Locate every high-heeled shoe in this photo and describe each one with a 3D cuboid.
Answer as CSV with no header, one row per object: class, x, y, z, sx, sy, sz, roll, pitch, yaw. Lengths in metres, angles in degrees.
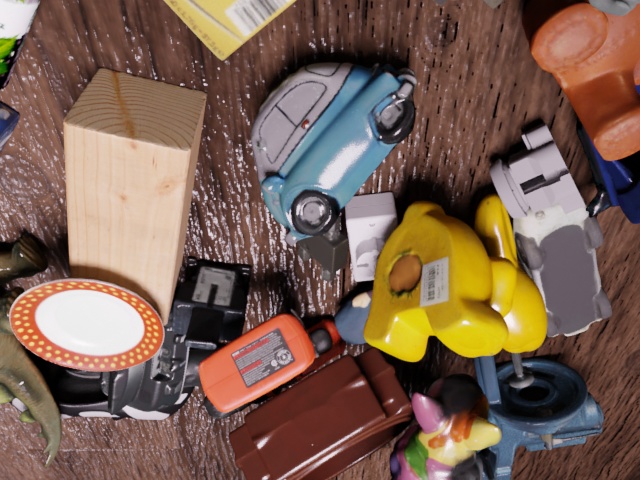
high-heeled shoe,-0.277,0.159,0.653,0.145,0.086,0.248,-31,129,21

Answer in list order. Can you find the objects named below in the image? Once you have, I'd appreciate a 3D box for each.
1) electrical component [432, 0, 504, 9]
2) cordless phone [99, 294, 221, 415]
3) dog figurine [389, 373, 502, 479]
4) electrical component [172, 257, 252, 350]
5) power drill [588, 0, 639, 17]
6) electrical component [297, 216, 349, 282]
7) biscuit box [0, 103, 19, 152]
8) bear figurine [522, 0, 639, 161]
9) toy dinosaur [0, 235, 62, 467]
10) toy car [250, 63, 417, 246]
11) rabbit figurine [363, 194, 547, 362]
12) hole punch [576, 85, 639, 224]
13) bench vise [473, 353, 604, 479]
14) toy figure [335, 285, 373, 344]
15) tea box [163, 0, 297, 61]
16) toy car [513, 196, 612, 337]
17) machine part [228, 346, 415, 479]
electrical component,0.110,-0.202,0.354,0.078,0.045,0.102,3,142,-43
cordless phone,-0.155,0.124,0.628,0.184,0.089,0.146,1,111,-29
dog figurine,0.118,0.246,0.560,0.109,0.191,0.219,20,139,20
electrical component,-0.111,0.074,0.547,0.075,0.119,0.047,7,129,-10
power drill,0.222,-0.200,0.249,0.232,0.207,0.086,18,176,7
electrical component,-0.001,-0.002,0.522,0.021,0.063,0.093,-34,150,-26
biscuit box,-0.349,-0.121,0.409,0.202,0.063,0.059,32,123,-26
bear figurine,0.235,-0.162,0.333,0.196,0.132,0.120,-28,123,30
toy dinosaur,-0.370,0.065,0.519,0.199,0.105,0.470,-25,117,8
toy car,0.000,-0.082,0.423,0.103,0.109,0.161,36,115,-7
rabbit figurine,0.135,0.044,0.488,0.173,0.162,0.122,23,142,-27
hole punch,0.286,-0.072,0.424,0.142,0.092,0.115,-38,126,5
bench vise,0.218,0.180,0.652,0.224,0.129,0.240,-8,112,20
toy figure,0.087,0.062,0.582,0.154,0.058,0.064,-35,162,25
tea box,-0.082,-0.211,0.326,0.098,0.068,0.169,-29,125,23
toy car,0.250,0.032,0.555,0.073,0.056,0.201,-23,129,10
machine part,0.011,0.222,0.634,0.201,0.087,0.200,-29,153,-4
